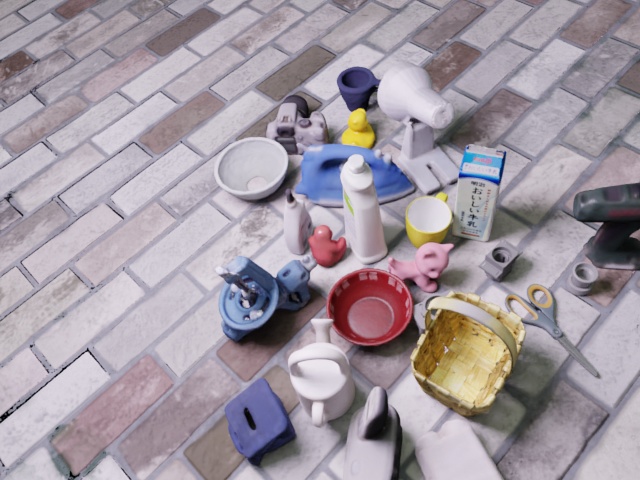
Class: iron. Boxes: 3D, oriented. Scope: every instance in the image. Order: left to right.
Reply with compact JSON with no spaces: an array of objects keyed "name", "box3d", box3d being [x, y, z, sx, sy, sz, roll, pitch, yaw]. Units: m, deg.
[{"name":"iron","box3d":[0.073,-0.154,1.220,0.258,0.142,0.118,2,56,9]}]

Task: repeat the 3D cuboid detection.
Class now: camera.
[{"name":"camera","box3d":[-0.050,-0.283,1.347,0.143,0.101,0.137,1,56,8]}]

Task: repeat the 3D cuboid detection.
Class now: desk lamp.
[{"name":"desk lamp","box3d":[0.218,-0.245,1.218,0.118,0.214,0.202,-27,57,-11]}]

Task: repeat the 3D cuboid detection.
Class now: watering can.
[{"name":"watering can","box3d":[-0.001,0.215,0.949,0.101,0.194,0.172,-19,56,-5]}]

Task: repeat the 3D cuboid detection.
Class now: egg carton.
[{"name":"egg carton","box3d":[0.219,0.363,0.895,0.107,0.069,0.150,-24,57,-9]}]

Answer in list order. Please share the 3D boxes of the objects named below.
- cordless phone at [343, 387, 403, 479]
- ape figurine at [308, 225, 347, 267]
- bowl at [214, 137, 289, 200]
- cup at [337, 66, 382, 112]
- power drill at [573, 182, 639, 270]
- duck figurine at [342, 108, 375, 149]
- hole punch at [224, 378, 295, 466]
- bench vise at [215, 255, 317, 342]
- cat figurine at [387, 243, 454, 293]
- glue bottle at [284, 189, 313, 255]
[{"name":"cordless phone","box3d":[0.079,0.311,0.878,0.094,0.185,0.147,1,56,9]},{"name":"ape figurine","box3d":[0.011,0.004,1.151,0.077,0.092,0.076,21,61,20]},{"name":"bowl","box3d":[-0.147,-0.148,1.285,0.167,0.075,0.167,-3,56,5]},{"name":"cup","box3d":[0.102,-0.354,1.379,0.117,0.095,0.092,7,57,12]},{"name":"power drill","box3d":[0.568,-0.031,1.031,0.229,0.209,0.075,2,57,9]},{"name":"duck figurine","box3d":[0.086,-0.255,1.320,0.077,0.086,0.104,8,58,13]},{"name":"hole punch","box3d":[-0.106,0.306,0.964,0.101,0.091,0.108,-28,57,-11]},{"name":"bench vise","box3d":[-0.110,0.072,1.044,0.121,0.220,0.208,31,65,25]},{"name":"cat figurine","box3d":[0.189,0.045,1.085,0.127,0.118,0.067,-2,56,6]},{"name":"glue bottle","box3d":[-0.049,-0.046,1.143,0.037,0.173,0.078,14,59,17]}]
